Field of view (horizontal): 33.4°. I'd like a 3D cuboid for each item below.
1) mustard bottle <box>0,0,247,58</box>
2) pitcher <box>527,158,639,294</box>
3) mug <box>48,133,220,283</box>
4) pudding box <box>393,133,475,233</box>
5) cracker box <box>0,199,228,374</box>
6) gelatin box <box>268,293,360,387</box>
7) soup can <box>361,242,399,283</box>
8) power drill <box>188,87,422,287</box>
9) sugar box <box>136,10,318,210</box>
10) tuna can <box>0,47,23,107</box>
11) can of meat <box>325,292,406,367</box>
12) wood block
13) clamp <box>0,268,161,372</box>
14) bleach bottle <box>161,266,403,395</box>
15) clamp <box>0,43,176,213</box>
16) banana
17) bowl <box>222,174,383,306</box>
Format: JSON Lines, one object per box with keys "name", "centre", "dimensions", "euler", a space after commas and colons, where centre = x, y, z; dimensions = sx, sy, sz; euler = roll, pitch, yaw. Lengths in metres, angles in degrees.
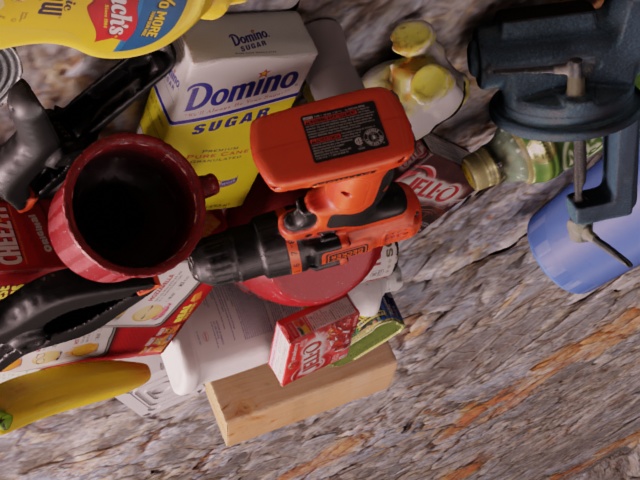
{"name": "mustard bottle", "centre": [-0.118, -0.144, 0.570], "dimensions": [0.191, 0.058, 0.096], "euler": [-5, 130, -39]}
{"name": "pitcher", "centre": [0.345, -0.047, 1.138], "dimensions": [0.149, 0.145, 0.243], "euler": [13, 142, -36]}
{"name": "mug", "centre": [-0.122, -0.020, 0.710], "dimensions": [0.117, 0.093, 0.082], "euler": [-23, -179, -27]}
{"name": "pudding box", "centre": [0.089, -0.053, 0.976], "dimensions": [0.090, 0.039, 0.113], "euler": [-38, 153, 25]}
{"name": "cracker box", "centre": [-0.197, 0.035, 0.856], "dimensions": [0.213, 0.072, 0.164], "euler": [-3, 147, -38]}
{"name": "gelatin box", "centre": [-0.006, 0.092, 0.977], "dimensions": [0.073, 0.030, 0.089], "euler": [-22, 152, -22]}
{"name": "soup can", "centre": [0.015, 0.013, 1.006], "dimensions": [0.102, 0.068, 0.069], "euler": [-12, 153, -25]}
{"name": "power drill", "centre": [-0.010, -0.029, 0.759], "dimensions": [0.184, 0.057, 0.188], "euler": [-17, 161, -8]}
{"name": "sugar box", "centre": [-0.076, -0.084, 0.753], "dimensions": [0.093, 0.048, 0.176], "euler": [-10, 153, -29]}
{"name": "tuna can", "centre": [-0.215, -0.101, 0.603], "dimensions": [0.086, 0.034, 0.086], "euler": [-20, 156, -10]}
{"name": "can of meat", "centre": [0.031, 0.077, 1.135], "dimensions": [0.102, 0.084, 0.057], "euler": [-34, 154, 22]}
{"name": "wood block", "centre": [-0.026, 0.153, 1.232], "dimensions": [0.206, 0.091, 0.090], "euler": [-18, 155, -13]}
{"name": "clamp", "centre": [-0.217, 0.059, 0.751], "dimensions": [0.210, 0.036, 0.164], "euler": [-24, 162, 2]}
{"name": "bleach bottle", "centre": [-0.032, 0.069, 1.037], "dimensions": [0.250, 0.102, 0.068], "euler": [-13, 162, -23]}
{"name": "clamp", "centre": [-0.161, -0.073, 0.691], "dimensions": [0.120, 0.039, 0.172], "euler": [-24, 173, -34]}
{"name": "banana", "centre": [-0.214, 0.127, 0.853], "dimensions": [0.070, 0.037, 0.197], "euler": [8, -171, 23]}
{"name": "bowl", "centre": [-0.006, 0.001, 0.900], "dimensions": [0.162, 0.055, 0.162], "euler": [-10, 126, -14]}
